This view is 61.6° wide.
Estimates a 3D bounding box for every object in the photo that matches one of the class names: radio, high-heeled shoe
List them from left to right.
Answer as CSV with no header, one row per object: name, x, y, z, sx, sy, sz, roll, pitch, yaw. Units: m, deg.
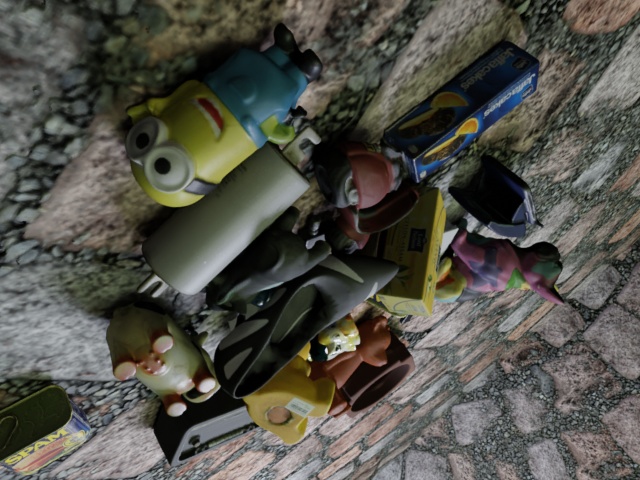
radio,-0.157,0.286,0.909,0.229,0.073,0.131,-6,137,-43
high-heeled shoe,-0.011,0.099,0.648,0.249,0.145,0.086,-21,123,4

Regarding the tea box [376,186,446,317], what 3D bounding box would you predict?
tea box,0.136,0.017,0.780,0.098,0.068,0.169,47,51,-62

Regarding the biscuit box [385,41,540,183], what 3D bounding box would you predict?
biscuit box,0.181,-0.163,0.682,0.203,0.059,0.062,-38,151,-2

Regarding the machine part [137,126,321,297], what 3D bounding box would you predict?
machine part,-0.094,-0.026,0.543,0.243,0.079,0.079,-42,151,7

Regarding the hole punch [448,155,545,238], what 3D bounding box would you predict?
hole punch,0.287,-0.058,0.884,0.092,0.142,0.115,-43,137,2

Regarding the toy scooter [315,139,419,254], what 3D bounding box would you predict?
toy scooter,0.066,-0.060,0.665,0.135,0.075,0.183,-24,144,-12

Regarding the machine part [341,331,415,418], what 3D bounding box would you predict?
machine part,0.117,0.310,1.243,0.201,0.087,0.200,-38,151,-6

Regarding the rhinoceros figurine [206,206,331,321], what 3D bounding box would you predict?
rhinoceros figurine,-0.071,0.037,0.616,0.190,0.073,0.112,-31,-165,49

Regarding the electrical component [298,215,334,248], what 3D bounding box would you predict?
electrical component,-0.002,-0.002,0.738,0.063,0.021,0.094,-21,145,-30

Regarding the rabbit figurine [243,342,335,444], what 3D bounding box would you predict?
rabbit figurine,-0.066,0.205,0.842,0.162,0.173,0.121,24,123,-8

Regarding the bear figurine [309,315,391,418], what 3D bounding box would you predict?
bear figurine,0.076,0.247,1.069,0.196,0.132,0.120,-29,156,-6

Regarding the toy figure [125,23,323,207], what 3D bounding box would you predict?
toy figure,-0.080,-0.098,0.458,0.180,0.082,0.089,-40,148,-4

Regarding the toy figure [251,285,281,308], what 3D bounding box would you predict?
toy figure,-0.040,0.068,0.759,0.154,0.058,0.064,-10,116,-38

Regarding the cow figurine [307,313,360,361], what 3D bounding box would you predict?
cow figurine,0.015,0.167,0.924,0.098,0.068,0.167,-24,162,-11

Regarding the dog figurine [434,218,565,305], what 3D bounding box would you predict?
dog figurine,0.321,0.067,0.967,0.191,0.219,0.108,-64,170,18

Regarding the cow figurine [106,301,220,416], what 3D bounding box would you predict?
cow figurine,-0.183,0.142,0.655,0.085,0.127,0.194,-37,137,-6

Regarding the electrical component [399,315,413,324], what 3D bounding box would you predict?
electrical component,0.188,0.112,1.084,0.075,0.048,0.119,-13,142,-37
